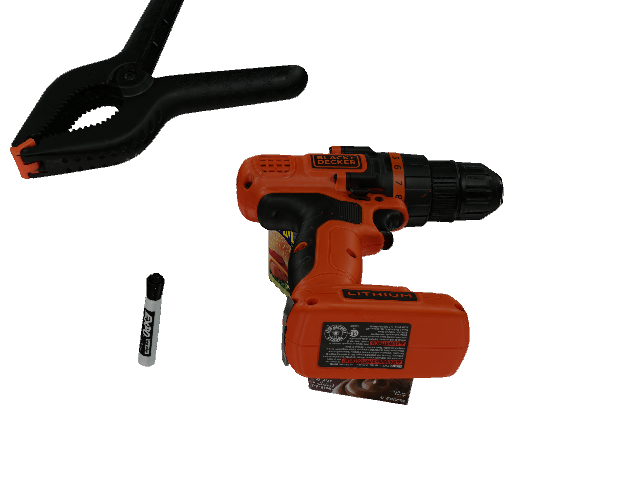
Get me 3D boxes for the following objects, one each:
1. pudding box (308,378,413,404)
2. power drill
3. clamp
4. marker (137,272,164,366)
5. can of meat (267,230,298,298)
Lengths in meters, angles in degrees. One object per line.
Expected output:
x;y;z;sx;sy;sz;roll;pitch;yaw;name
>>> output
0.049;0.124;1.163;0.113;0.090;0.039;9;24;-4;pudding box
0.040;0.006;0.676;0.184;0.057;0.187;-1;35;-5;power drill
-0.125;-0.105;0.773;0.165;0.036;0.209;34;62;28;clamp
-0.180;0.084;1.133;0.020;0.121;0.020;8;35;-6;marker
-0.010;0.002;0.907;0.057;0.084;0.102;-7;20;-20;can of meat
